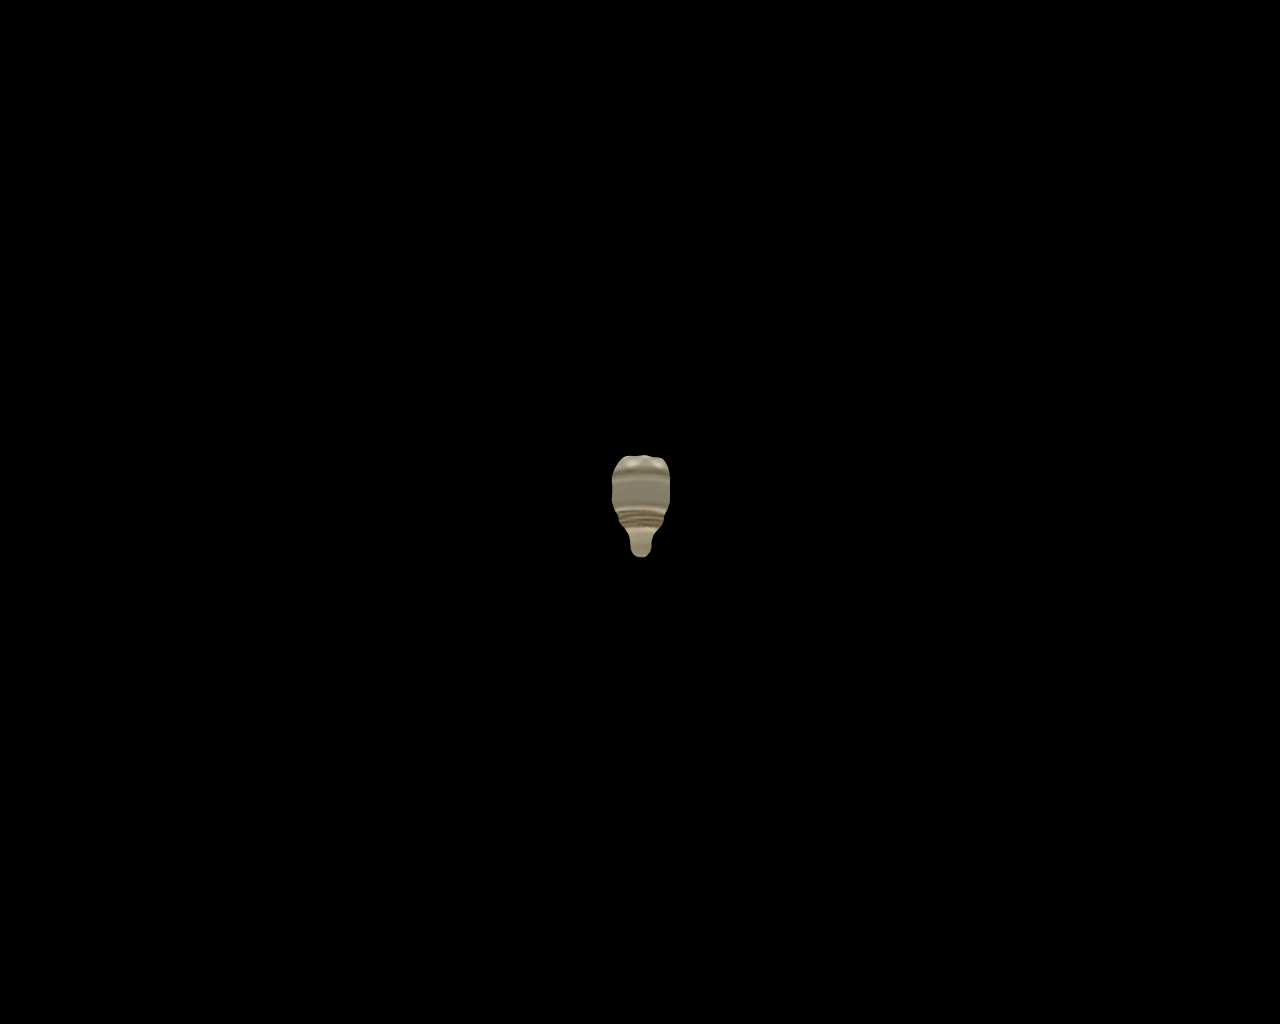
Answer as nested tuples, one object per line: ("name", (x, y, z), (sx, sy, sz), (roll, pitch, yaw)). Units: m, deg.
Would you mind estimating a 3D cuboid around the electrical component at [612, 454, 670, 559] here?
("electrical component", (0.001, -0.003, 0.650), (0.035, 0.061, 0.035), (0, -7, 0))
